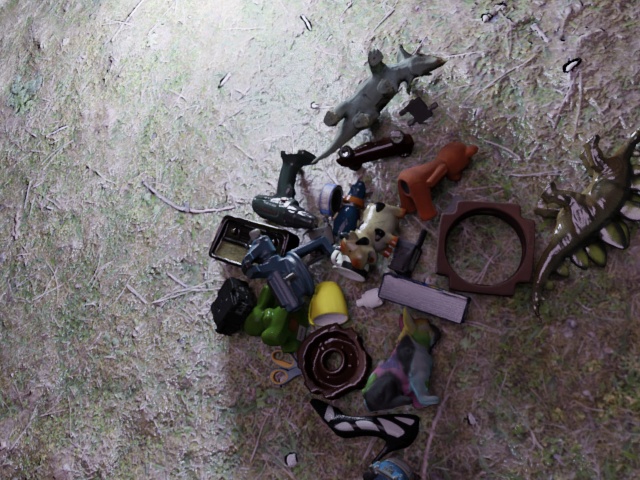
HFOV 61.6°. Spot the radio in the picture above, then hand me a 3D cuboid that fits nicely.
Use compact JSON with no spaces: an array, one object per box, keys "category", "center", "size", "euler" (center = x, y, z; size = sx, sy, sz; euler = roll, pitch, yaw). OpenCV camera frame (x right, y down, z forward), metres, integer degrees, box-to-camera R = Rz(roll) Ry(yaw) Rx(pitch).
[{"category":"radio","center":[-0.174,0.019,1.437],"size":[0.230,0.073,0.131],"euler":[16,82,25]}]

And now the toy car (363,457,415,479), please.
[{"category":"toy car","center":[0.150,0.513,1.128],"size":[0.109,0.161,0.103],"euler":[17,38,33]}]

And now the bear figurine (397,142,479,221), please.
[{"category":"bear figurine","center":[0.284,-0.149,1.278],"size":[0.196,0.131,0.120],"euler":[-27,25,-17]}]

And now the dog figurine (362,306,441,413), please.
[{"category":"dog figurine","center":[0.178,0.261,1.184],"size":[0.192,0.108,0.219],"euler":[-5,65,-1]}]

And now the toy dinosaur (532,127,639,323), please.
[{"category":"toy dinosaur","center":[0.557,-0.050,1.122],"size":[0.199,0.105,0.471],"euler":[40,98,24]}]

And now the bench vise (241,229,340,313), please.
[{"category":"bench vise","center":[-0.062,0.048,1.300],"size":[0.241,0.128,0.224],"euler":[-27,69,-22]}]

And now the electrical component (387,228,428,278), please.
[{"category":"electrical component","center":[0.209,0.025,1.267],"size":[0.048,0.074,0.119],"euler":[19,87,27]}]

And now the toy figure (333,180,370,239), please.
[{"category":"toy figure","center":[0.077,-0.078,1.365],"size":[0.058,0.064,0.154],"euler":[-2,64,63]}]

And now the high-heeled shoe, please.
[{"category":"high-heeled shoe","center":[0.098,0.393,1.216],"size":[0.249,0.086,0.145],"euler":[32,68,36]}]

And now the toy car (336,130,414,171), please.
[{"category":"toy car","center":[0.138,-0.229,1.365],"size":[0.202,0.089,0.053],"euler":[-12,73,21]}]

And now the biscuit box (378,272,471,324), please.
[{"category":"biscuit box","center":[0.235,0.129,1.222],"size":[0.203,0.059,0.062],"euler":[17,93,23]}]

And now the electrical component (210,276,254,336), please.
[{"category":"electrical component","center":[-0.232,0.165,1.400],"size":[0.115,0.058,0.134],"euler":[-53,34,18]}]

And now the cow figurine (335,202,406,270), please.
[{"category":"cow figurine","center":[0.117,-0.012,1.254],"size":[0.127,0.085,0.195],"euler":[22,52,4]}]

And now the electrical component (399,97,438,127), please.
[{"category":"electrical component","center":[0.249,-0.329,1.356],"size":[0.094,0.063,0.021],"euler":[-31,19,37]}]

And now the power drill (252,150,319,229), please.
[{"category":"power drill","center":[-0.069,-0.131,1.423],"size":[0.232,0.086,0.207],"euler":[7,81,40]}]

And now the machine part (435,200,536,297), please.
[{"category":"machine part","center":[0.359,0.019,1.177],"size":[0.201,0.087,0.201],"euler":[5,81,14]}]

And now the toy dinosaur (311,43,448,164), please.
[{"category":"toy dinosaur","center":[0.131,-0.356,1.381],"size":[0.405,0.192,0.131],"euler":[-43,78,24]}]

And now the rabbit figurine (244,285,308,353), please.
[{"category":"rabbit figurine","center":[-0.126,0.196,1.345],"size":[0.170,0.121,0.159],"euler":[-4,73,38]}]

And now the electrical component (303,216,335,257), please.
[{"category":"electrical component","center":[-0.002,-0.003,1.387],"size":[0.078,0.045,0.102],"euler":[-16,69,-3]}]

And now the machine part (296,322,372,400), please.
[{"category":"machine part","center":[0.034,0.286,1.268],"size":[0.179,0.056,0.179],"euler":[-8,64,17]}]
